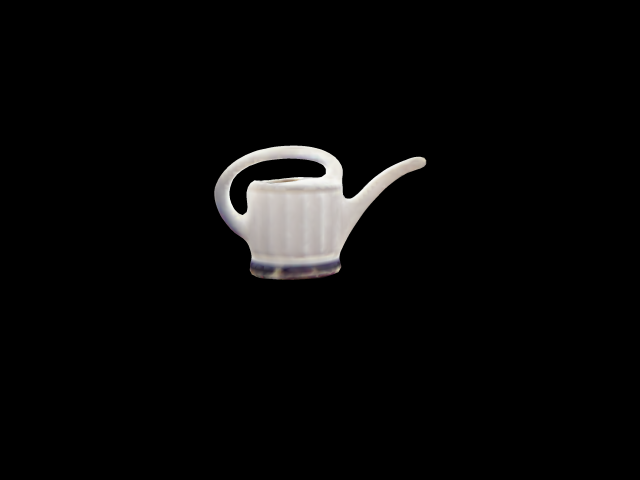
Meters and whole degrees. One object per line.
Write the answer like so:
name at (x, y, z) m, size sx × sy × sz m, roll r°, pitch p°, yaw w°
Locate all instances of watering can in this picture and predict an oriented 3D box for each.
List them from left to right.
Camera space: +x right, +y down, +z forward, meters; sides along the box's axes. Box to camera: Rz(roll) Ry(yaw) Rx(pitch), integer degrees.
watering can at (0.003, -0.043, 0.850) m, size 0.348 × 0.222 × 0.105 m, roll -1°, pitch 12°, yaw -4°
